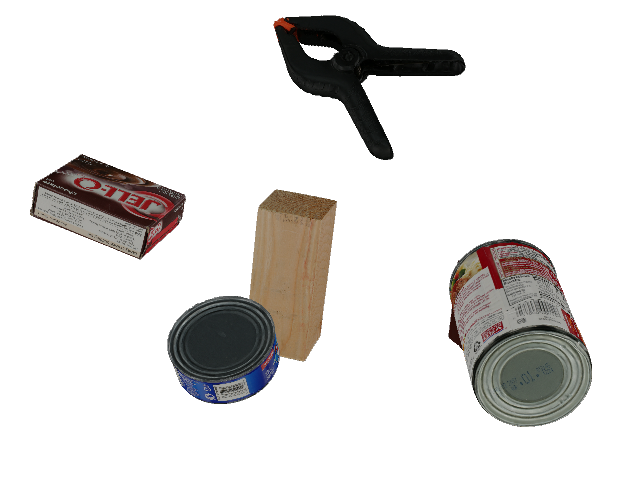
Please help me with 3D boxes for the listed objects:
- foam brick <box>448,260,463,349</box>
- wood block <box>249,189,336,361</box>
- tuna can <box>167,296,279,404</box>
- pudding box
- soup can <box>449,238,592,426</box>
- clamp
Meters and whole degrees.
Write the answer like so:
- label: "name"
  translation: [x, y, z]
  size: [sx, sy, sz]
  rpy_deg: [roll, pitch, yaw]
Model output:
- label: "foam brick"
  translation: [0.151, 0.060, 0.952]
  size: [0.051, 0.078, 0.053]
  rpy_deg: [-3, 20, -22]
- label: "wood block"
  translation: [-0.041, 0.046, 1.457]
  size: [0.090, 0.206, 0.090]
  rpy_deg: [11, 22, 10]
- label: "tuna can"
  translation: [-0.076, 0.087, 0.844]
  size: [0.086, 0.086, 0.034]
  rpy_deg: [0, -44, 10]
- label: "pudding box"
  translation: [-0.191, -0.032, 0.967]
  size: [0.113, 0.039, 0.090]
  rpy_deg: [19, 24, 7]
- label: "soup can"
  translation: [0.116, 0.052, 0.626]
  size: [0.068, 0.068, 0.102]
  rpy_deg: [0, 28, -1]
- label: "clamp"
  translation: [0.038, -0.154, 0.933]
  size: [0.120, 0.172, 0.039]
  rpy_deg: [-40, -23, -20]
